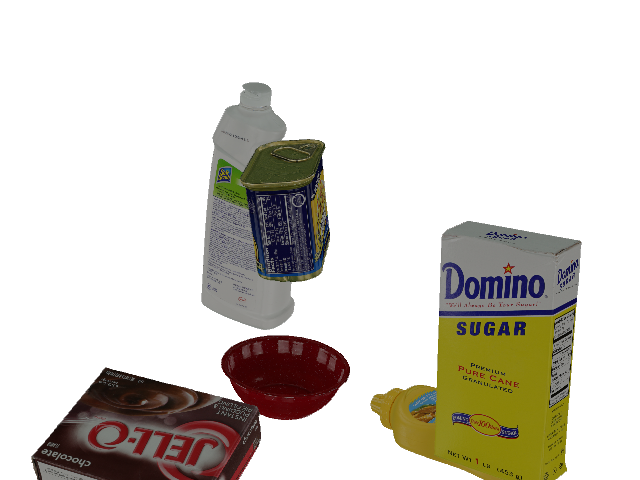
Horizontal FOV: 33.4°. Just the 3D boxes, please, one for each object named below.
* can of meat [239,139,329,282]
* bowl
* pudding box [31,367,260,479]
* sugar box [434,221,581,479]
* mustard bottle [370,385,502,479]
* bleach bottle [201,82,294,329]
[{"bbox_3d":[-0.025,-0.024,0.845,0.057,0.084,0.102,-3,23,9],"label":"can of meat"},{"bbox_3d":[-0.045,0.179,1.342,0.162,0.055,0.162,3,21,-2],"label":"bowl"},{"bbox_3d":[-0.105,0.130,0.657,0.114,0.039,0.090,10,33,17],"label":"pudding box"},{"bbox_3d":[0.131,0.081,0.762,0.093,0.176,0.048,11,21,37],"label":"sugar box"},{"bbox_3d":[0.127,0.178,1.009,0.192,0.058,0.096,13,20,40],"label":"mustard bottle"},{"bbox_3d":[-0.068,-0.038,1.105,0.103,0.251,0.068,19,29,23],"label":"bleach bottle"}]
